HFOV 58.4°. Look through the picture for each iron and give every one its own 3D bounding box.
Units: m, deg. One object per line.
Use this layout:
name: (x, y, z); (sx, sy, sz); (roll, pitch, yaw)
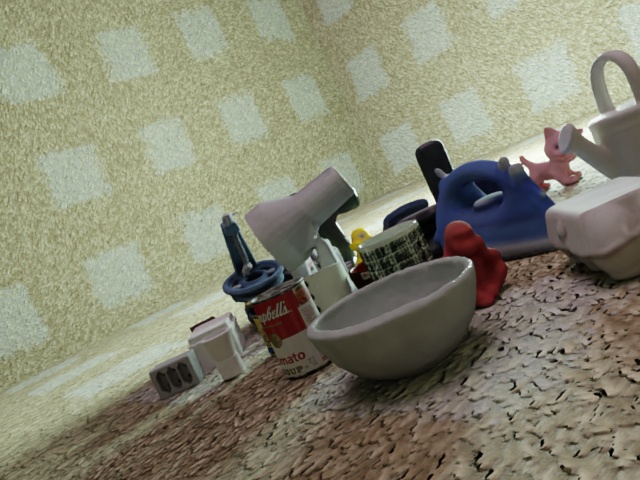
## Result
iron: (0.242, -0.053, 0.792); (0.119, 0.141, 0.258); (-26, 5, -17)

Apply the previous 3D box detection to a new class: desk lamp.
desk lamp: (0.009, 0.003, 0.926); (0.203, 0.213, 0.118); (-24, 5, 4)

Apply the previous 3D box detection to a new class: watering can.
watering can: (0.404, -0.155, 0.756); (0.173, 0.194, 0.100); (-27, 5, -22)

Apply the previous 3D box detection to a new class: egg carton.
egg carton: (0.285, -0.014, 0.554); (0.107, 0.069, 0.150); (-24, 4, 5)

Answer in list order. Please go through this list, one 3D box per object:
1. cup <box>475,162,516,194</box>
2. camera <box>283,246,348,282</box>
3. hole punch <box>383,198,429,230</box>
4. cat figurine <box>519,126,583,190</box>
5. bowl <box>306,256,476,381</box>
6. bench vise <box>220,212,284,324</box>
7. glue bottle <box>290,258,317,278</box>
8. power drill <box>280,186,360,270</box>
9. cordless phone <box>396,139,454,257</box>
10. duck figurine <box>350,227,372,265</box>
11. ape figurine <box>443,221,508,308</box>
cup: (0.299, -0.071, 0.998); (0.117, 0.095, 0.092); (-22, 5, 31)
camera: (-0.039, 0.067, 1.167); (0.142, 0.101, 0.137); (-22, 5, 34)
hole punch: (0.180, -0.030, 1.191); (0.109, 0.091, 0.101); (-25, 5, -7)
cat figurine: (0.446, -0.160, 1.098); (0.127, 0.118, 0.067); (-21, 6, 39)
bowl: (0.076, 0.081, 0.531); (0.167, 0.075, 0.167); (-25, 4, 2)
bench vise: (-0.150, 0.059, 1.094); (0.122, 0.220, 0.207); (-28, 5, -33)
glue bottle: (-0.037, 0.039, 1.010); (0.037, 0.173, 0.078); (-24, 5, 9)
power drill: (-0.005, -0.015, 1.258); (0.229, 0.208, 0.075); (-25, 5, 3)
cordless phone: (0.184, -0.067, 0.986); (0.147, 0.185, 0.094); (-25, 5, 3)
duck figurine: (0.096, 0.014, 1.164); (0.077, 0.086, 0.105); (-21, 6, 37)
ape figurine: (0.164, 0.023, 0.633); (0.078, 0.092, 0.076); (-26, 5, -11)
